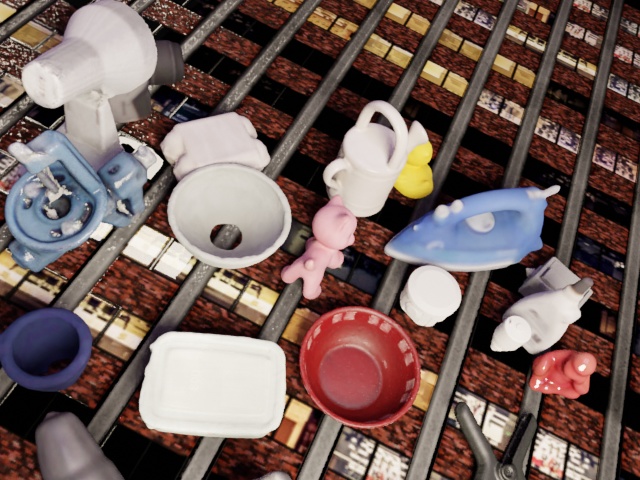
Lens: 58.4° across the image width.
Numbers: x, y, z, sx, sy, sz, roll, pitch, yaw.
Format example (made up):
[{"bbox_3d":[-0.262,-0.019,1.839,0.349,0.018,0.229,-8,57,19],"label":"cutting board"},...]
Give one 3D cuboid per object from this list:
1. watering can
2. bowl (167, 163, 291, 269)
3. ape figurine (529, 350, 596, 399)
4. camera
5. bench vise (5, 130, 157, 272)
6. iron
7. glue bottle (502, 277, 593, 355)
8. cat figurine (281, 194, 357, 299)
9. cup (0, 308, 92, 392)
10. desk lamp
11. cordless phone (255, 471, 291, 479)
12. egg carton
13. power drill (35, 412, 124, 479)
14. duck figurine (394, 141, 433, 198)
[{"bbox_3d":[0.084,-0.132,0.862,0.101,0.194,0.173,37,57,9],"label":"watering can"},{"bbox_3d":[-0.128,-0.023,0.807,0.167,0.074,0.167,7,58,-11],"label":"bowl"},{"bbox_3d":[0.348,0.182,0.802,0.076,0.092,0.077,-34,72,-30],"label":"ape figurine"},{"bbox_3d":[-0.284,-0.274,0.903,0.137,0.100,0.143,-10,62,-21],"label":"camera"},{"bbox_3d":[-0.303,-0.079,0.705,0.121,0.219,0.208,27,56,3],"label":"bench vise"},{"bbox_3d":[0.235,-0.030,0.872,0.259,0.141,0.118,-8,61,-20],"label":"iron"},{"bbox_3d":[0.325,0.097,0.800,0.037,0.173,0.078,-27,69,-27],"label":"glue bottle"},{"bbox_3d":[0.007,0.003,0.803,0.067,0.117,0.128,32,56,5],"label":"cat figurine"},{"bbox_3d":[-0.316,0.134,0.646,0.118,0.095,0.091,3,58,-13],"label":"cup"},{"bbox_3d":[-0.317,-0.190,0.774,0.118,0.213,0.203,25,56,1],"label":"desk lamp"},{"bbox_3d":[-0.048,0.306,0.560,0.094,0.185,0.147,-13,63,-22],"label":"cordless phone"},{"bbox_3d":[-0.158,-0.134,0.870,0.151,0.069,0.107,-20,66,-25],"label":"egg carton"},{"bbox_3d":[-0.189,0.282,0.521,0.076,0.208,0.229,-26,69,-27],"label":"power drill"},{"bbox_3d":[0.158,-0.128,0.945,0.078,0.086,0.104,-14,64,-23],"label":"duck figurine"}]
